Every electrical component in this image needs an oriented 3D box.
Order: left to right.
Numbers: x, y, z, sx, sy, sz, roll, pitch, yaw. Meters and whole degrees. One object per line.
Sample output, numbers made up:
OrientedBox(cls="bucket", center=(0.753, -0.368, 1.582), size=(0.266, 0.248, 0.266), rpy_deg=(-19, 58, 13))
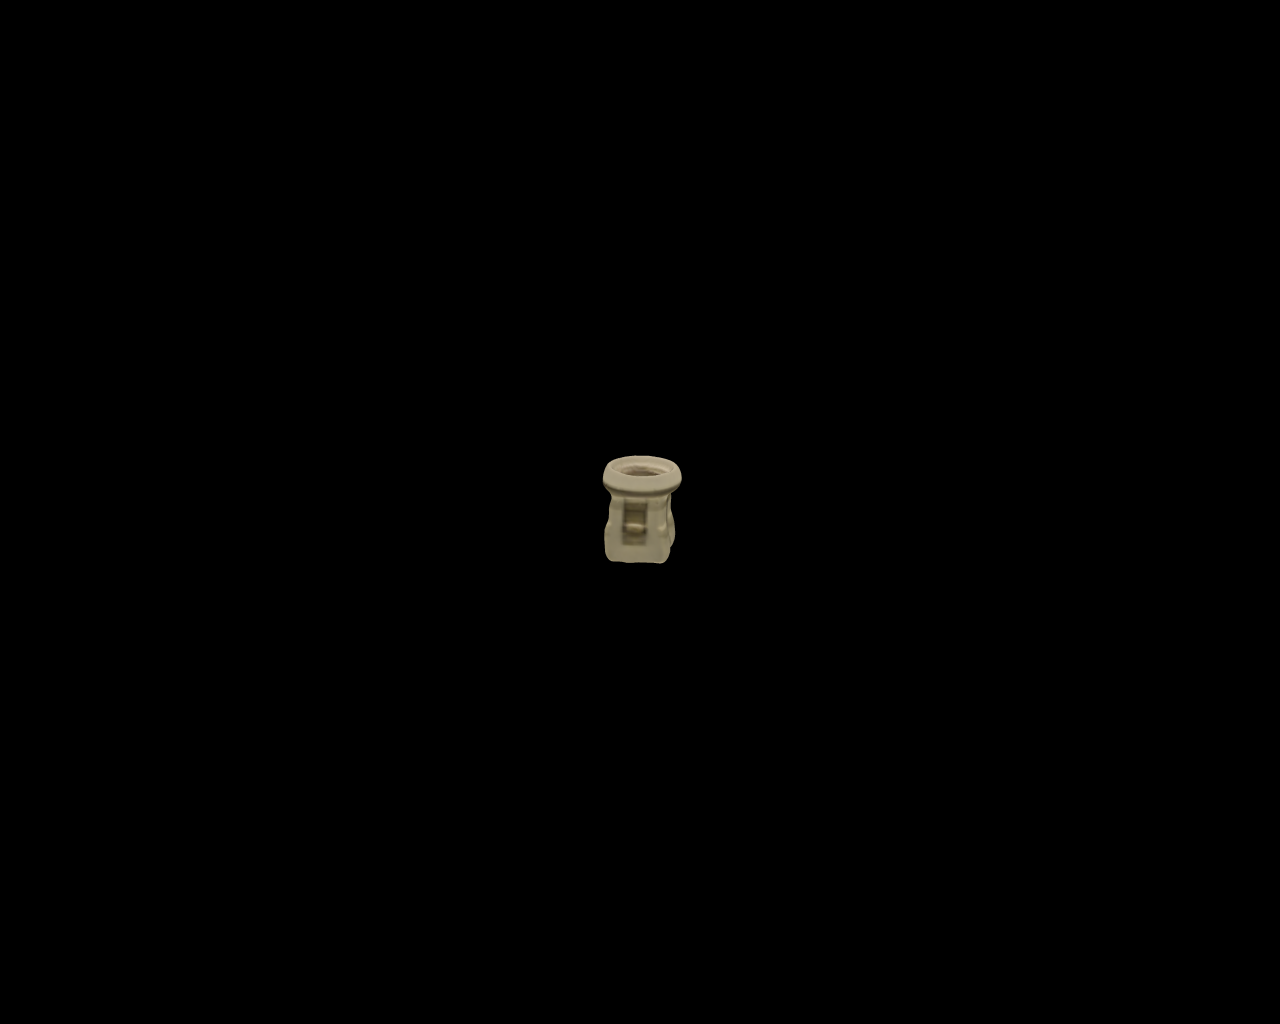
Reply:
OrientedBox(cls="electrical component", center=(0.001, -0.003, 0.650), size=(0.048, 0.055, 0.066), rpy_deg=(2, 18, 7))
